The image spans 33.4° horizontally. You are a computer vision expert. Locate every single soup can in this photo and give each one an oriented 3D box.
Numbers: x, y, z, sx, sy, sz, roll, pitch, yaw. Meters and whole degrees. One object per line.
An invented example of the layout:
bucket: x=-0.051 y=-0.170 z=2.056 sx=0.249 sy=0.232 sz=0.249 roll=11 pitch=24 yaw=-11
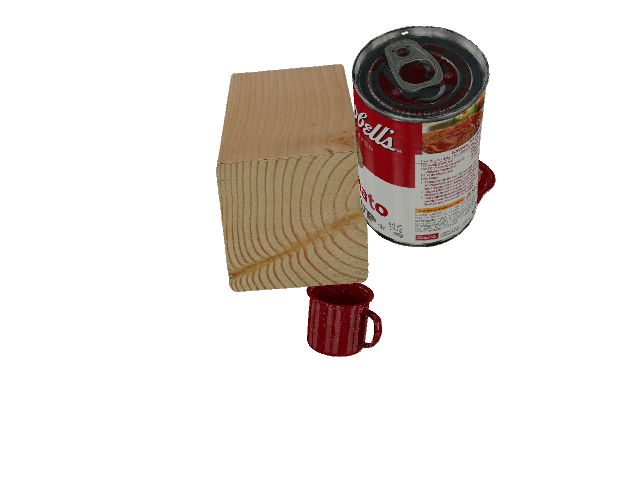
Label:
soup can: x=0.053 y=-0.053 z=0.567 sx=0.068 sy=0.068 sz=0.102 roll=0 pitch=-38 yaw=5

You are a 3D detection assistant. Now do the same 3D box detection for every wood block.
wood block: x=-0.019 y=-0.052 z=0.749 sx=0.091 sy=0.090 sz=0.206 roll=-4 pitch=24 yaw=0

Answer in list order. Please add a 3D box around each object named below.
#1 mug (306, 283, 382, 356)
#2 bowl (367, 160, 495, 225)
mug: x=0.034 y=0.111 z=1.468 sx=0.117 sy=0.081 sz=0.093 roll=17 pitch=24 yaw=30
bowl: x=0.088 y=-0.046 z=1.045 sx=0.162 sy=0.055 sz=0.162 roll=4 pitch=24 yaw=-2
